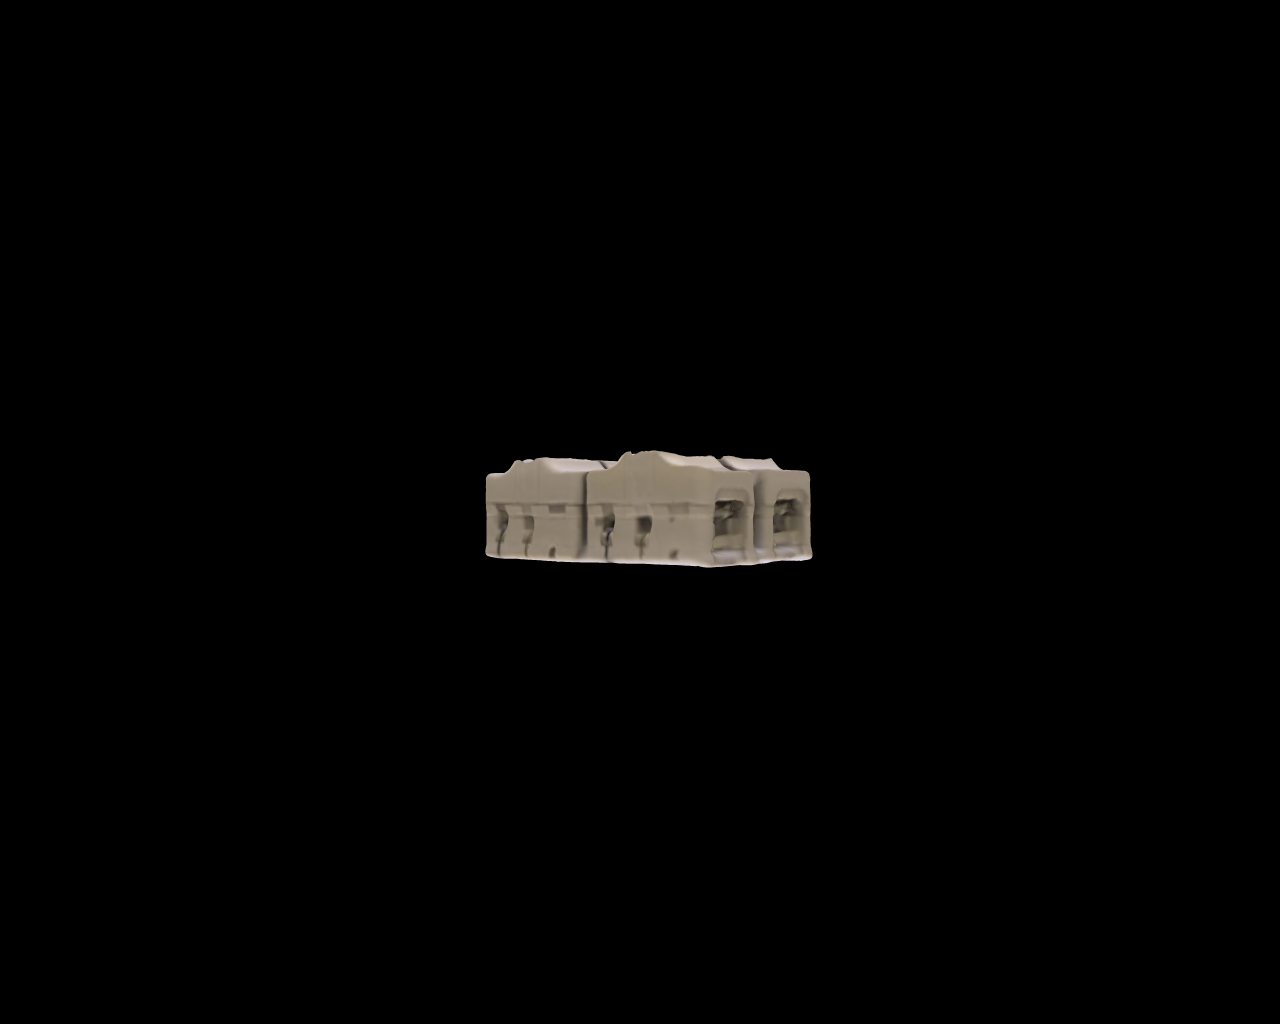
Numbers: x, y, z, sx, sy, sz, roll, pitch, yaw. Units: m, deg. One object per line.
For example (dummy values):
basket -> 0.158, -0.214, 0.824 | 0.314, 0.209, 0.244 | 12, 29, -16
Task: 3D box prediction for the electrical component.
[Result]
electrical component -> 0.001, -0.003, 0.650 | 0.186, 0.060, 0.105 | 0, 0, 44
